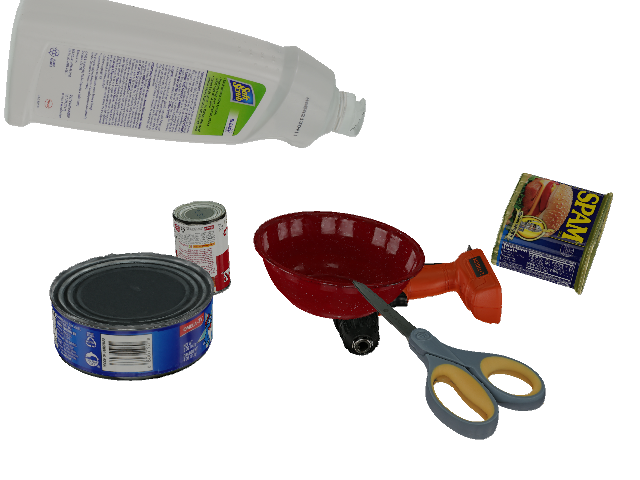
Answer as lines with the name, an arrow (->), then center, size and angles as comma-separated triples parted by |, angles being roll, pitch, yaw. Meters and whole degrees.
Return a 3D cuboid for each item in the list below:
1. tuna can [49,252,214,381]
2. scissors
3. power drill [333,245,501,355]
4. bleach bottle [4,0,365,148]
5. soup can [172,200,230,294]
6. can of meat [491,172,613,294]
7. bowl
tuna can -> -0.099, 0.039, 0.568 | 0.086, 0.034, 0.086 | 2, 25, -1
scissors -> 0.098, 0.079, 0.811 | 0.096, 0.016, 0.202 | -5, 31, -14
power drill -> 0.103, 0.064, 1.191 | 0.187, 0.057, 0.184 | -3, 28, -4
bleach bottle -> -0.093, -0.109, 0.770 | 0.250, 0.068, 0.103 | 11, -44, -11
soup can -> -0.148, 0.009, 1.328 | 0.068, 0.102, 0.068 | -1, 25, 0
can of meat -> 0.209, -0.009, 0.963 | 0.084, 0.057, 0.102 | 17, 47, 17
bowl -> 0.015, 0.029, 1.002 | 0.162, 0.055, 0.162 | 6, 24, -3
